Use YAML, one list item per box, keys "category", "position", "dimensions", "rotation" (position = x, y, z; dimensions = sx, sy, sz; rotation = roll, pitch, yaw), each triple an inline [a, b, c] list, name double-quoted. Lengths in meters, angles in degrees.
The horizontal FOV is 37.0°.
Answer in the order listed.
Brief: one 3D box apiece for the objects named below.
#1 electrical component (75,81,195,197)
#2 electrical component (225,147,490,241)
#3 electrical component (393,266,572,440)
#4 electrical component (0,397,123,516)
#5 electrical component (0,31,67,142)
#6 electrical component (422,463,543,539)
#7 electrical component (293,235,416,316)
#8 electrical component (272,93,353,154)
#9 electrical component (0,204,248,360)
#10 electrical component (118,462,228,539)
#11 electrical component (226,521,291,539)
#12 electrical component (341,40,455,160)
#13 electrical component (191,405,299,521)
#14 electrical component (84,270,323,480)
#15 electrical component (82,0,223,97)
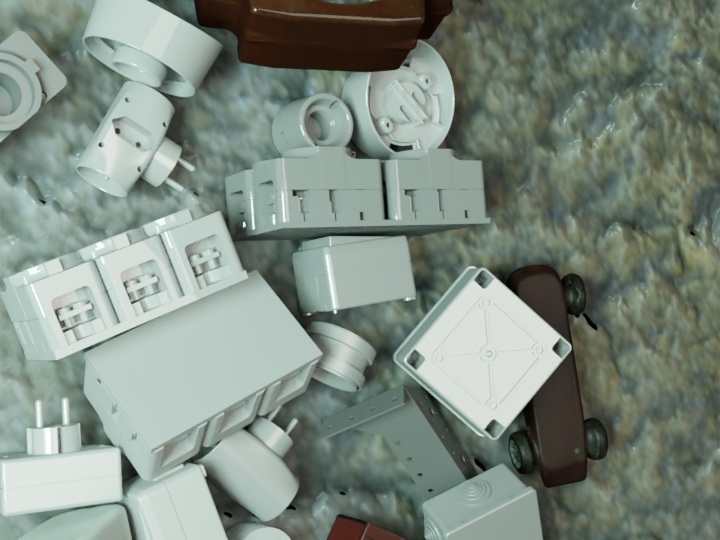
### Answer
- category: "electrical component"
  position: [-0.163, -0.089, 0.817]
  dimensions: [0.079, 0.043, 0.077]
  rotation: [33, 71, -23]
- category: "electrical component"
  position: [-0.003, -0.060, 0.870]
  dimensions: [0.186, 0.105, 0.060]
  rotation: [-3, 87, -30]
- category: "electrical component"
  position: [0.104, 0.070, 0.922]
  dimensions: [0.109, 0.056, 0.108]
  rotation: [41, 84, -5]
- category: "electrical component"
  position: [-0.218, 0.129, 0.765]
  dimensions: [0.083, 0.047, 0.075]
  rotation: [-2, 87, -30]
- category: "electrical component"
  position: [-0.258, -0.120, 0.757]
  dimensions: [0.050, 0.056, 0.089]
  rotation: [49, 65, -17]
- category: "electrical component"
  position: [0.105, 0.223, 0.917]
  dimensions: [0.100, 0.048, 0.099]
  rotation: [-23, 123, -17]
- category: "electrical component"
  position: [0.000, 0.000, 0.892]
  dimensions: [0.096, 0.062, 0.061]
  rotation: [-9, 90, -30]
- category: "electrical component"
  position: [-0.038, -0.117, 0.888]
  dimensions: [0.055, 0.047, 0.055]
  rotation: [3, 85, -30]
- category: "electrical component"
  position: [-0.172, 0.007, 0.777]
  dimensions: [0.150, 0.089, 0.061]
  rotation: [-24, 98, -29]
- category: "electrical component"
  position: [-0.143, 0.184, 0.795]
  dimensions: [0.061, 0.062, 0.096]
  rotation: [-23, 97, -29]
- category: "electrical component"
  position: [-0.062, 0.265, 0.828]
  dimensions: [0.052, 0.074, 0.138]
  rotation: [-16, 94, -30]
- category: "electrical component"
  position: [0.034, -0.142, 0.921]
  dimensions: [0.099, 0.064, 0.099]
  rotation: [3, 84, -29]
- category: "electrical component"
  position: [-0.079, 0.142, 0.845]
  dimensions: [0.077, 0.044, 0.079]
  rotation: [45, 66, -19]
- category: "electrical component"
  position: [-0.118, 0.078, 0.801]
  dimensions: [0.150, 0.061, 0.089]
  rotation: [-27, 67, -31]
- category: "electrical component"
  position: [-0.154, -0.173, 0.800]
  dimensions: [0.099, 0.099, 0.064]
  rotation: [27, 79, -25]
